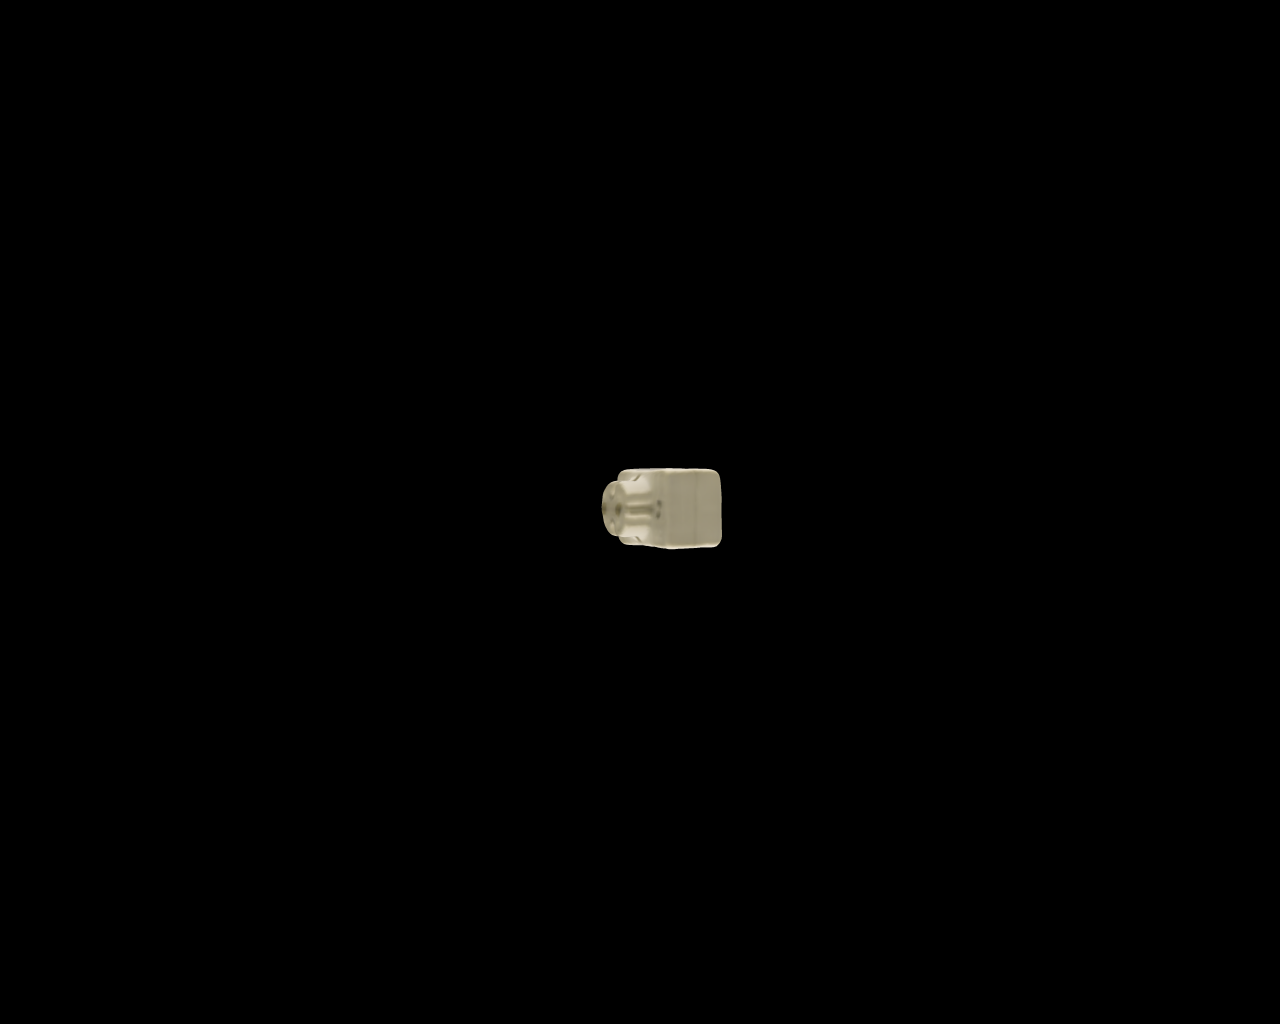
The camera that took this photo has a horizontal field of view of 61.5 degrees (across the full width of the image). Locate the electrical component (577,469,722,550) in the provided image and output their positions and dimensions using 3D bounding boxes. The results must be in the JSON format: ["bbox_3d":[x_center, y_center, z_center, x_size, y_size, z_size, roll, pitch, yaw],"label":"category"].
[{"bbox_3d":[0.001,-0.003,0.650,0.077,0.047,0.065,-1,3,-28],"label":"electrical component"}]
